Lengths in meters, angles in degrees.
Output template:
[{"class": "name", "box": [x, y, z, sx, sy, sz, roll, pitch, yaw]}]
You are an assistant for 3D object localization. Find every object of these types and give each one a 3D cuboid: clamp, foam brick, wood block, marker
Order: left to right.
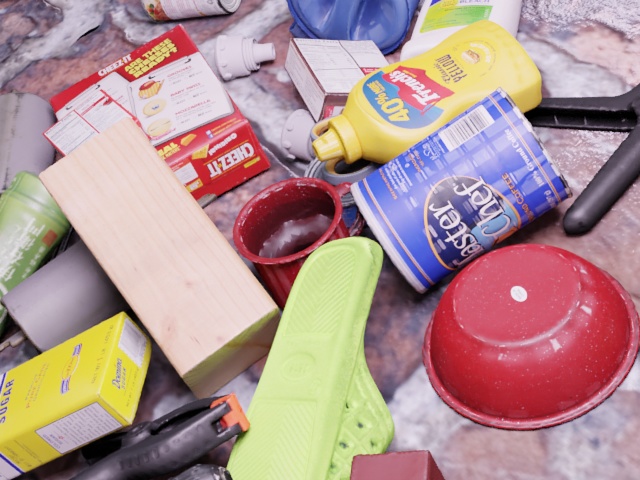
[{"class": "marker", "box": [-0.254, -0.004, 1.049, 0.020, 0.020, 0.121, -6, 47, 20]}, {"class": "clamp", "box": [-0.133, 0.159, 0.770, 0.172, 0.039, 0.120, -26, 15, 26]}, {"class": "wood block", "box": [-0.125, 0.015, 0.858, 0.090, 0.091, 0.206, -36, 71, -11]}, {"class": "foam brick", "box": [0.054, 0.177, 0.689, 0.053, 0.078, 0.051, -7, 48, 19]}, {"class": "clamp", "box": [0.268, -0.089, 0.872, 0.210, 0.036, 0.164, -18, 45, 14]}]

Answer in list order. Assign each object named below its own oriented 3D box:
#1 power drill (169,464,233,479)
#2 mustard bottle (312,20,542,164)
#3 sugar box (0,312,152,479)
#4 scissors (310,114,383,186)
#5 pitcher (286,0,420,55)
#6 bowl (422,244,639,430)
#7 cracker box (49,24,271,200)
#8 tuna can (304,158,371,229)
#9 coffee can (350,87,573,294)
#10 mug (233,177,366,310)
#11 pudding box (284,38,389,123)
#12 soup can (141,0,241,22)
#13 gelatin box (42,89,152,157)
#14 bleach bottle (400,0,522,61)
[{"class": "power drill", "box": [-0.118, 0.255, 0.693, 0.184, 0.057, 0.188, -36, 40, 11]}, {"class": "mustard bottle", "box": [0.082, -0.113, 0.896, 0.191, 0.058, 0.096, -26, 54, -8]}, {"class": "sugar box", "box": [-0.218, 0.131, 0.845, 0.176, 0.048, 0.093, -25, 32, 22]}, {"class": "scissors", "box": [0.085, -0.085, 0.922, 0.202, 0.016, 0.096, -1, 48, 18]}, {"class": "pitcher", "box": [0.060, -0.310, 1.129, 0.149, 0.145, 0.242, 12, 50, 19]}, {"class": "bowl", "box": [0.147, 0.056, 0.778, 0.162, 0.055, 0.162, -13, 45, 13]}, {"class": "cracker box", "box": [-0.165, -0.109, 1.071, 0.164, 0.072, 0.214, -30, 43, -4]}, {"class": "tuna can", "box": [0.030, -0.050, 0.949, 0.086, 0.033, 0.086, -13, 45, 13]}, {"class": "coffee can", "box": [0.109, -0.038, 0.832, 0.140, 0.102, 0.103, -34, 42, 8]}, {"class": "mug", "box": [-0.006, 0.001, 0.882, 0.117, 0.081, 0.093, -43, 46, -17]}, {"class": "pudding box", "box": [0.025, -0.152, 1.019, 0.090, 0.039, 0.113, -3, 37, -20]}, {"class": "soup can", "box": [-0.150, -0.293, 1.242, 0.102, 0.068, 0.068, -1, 49, 24]}, {"class": "gelatin box", "box": [-0.210, -0.097, 1.006, 0.073, 0.030, 0.089, -41, 44, -10]}, {"class": "bleach bottle", "box": [0.150, -0.245, 1.060, 0.103, 0.068, 0.250, -3, 46, 21]}]
